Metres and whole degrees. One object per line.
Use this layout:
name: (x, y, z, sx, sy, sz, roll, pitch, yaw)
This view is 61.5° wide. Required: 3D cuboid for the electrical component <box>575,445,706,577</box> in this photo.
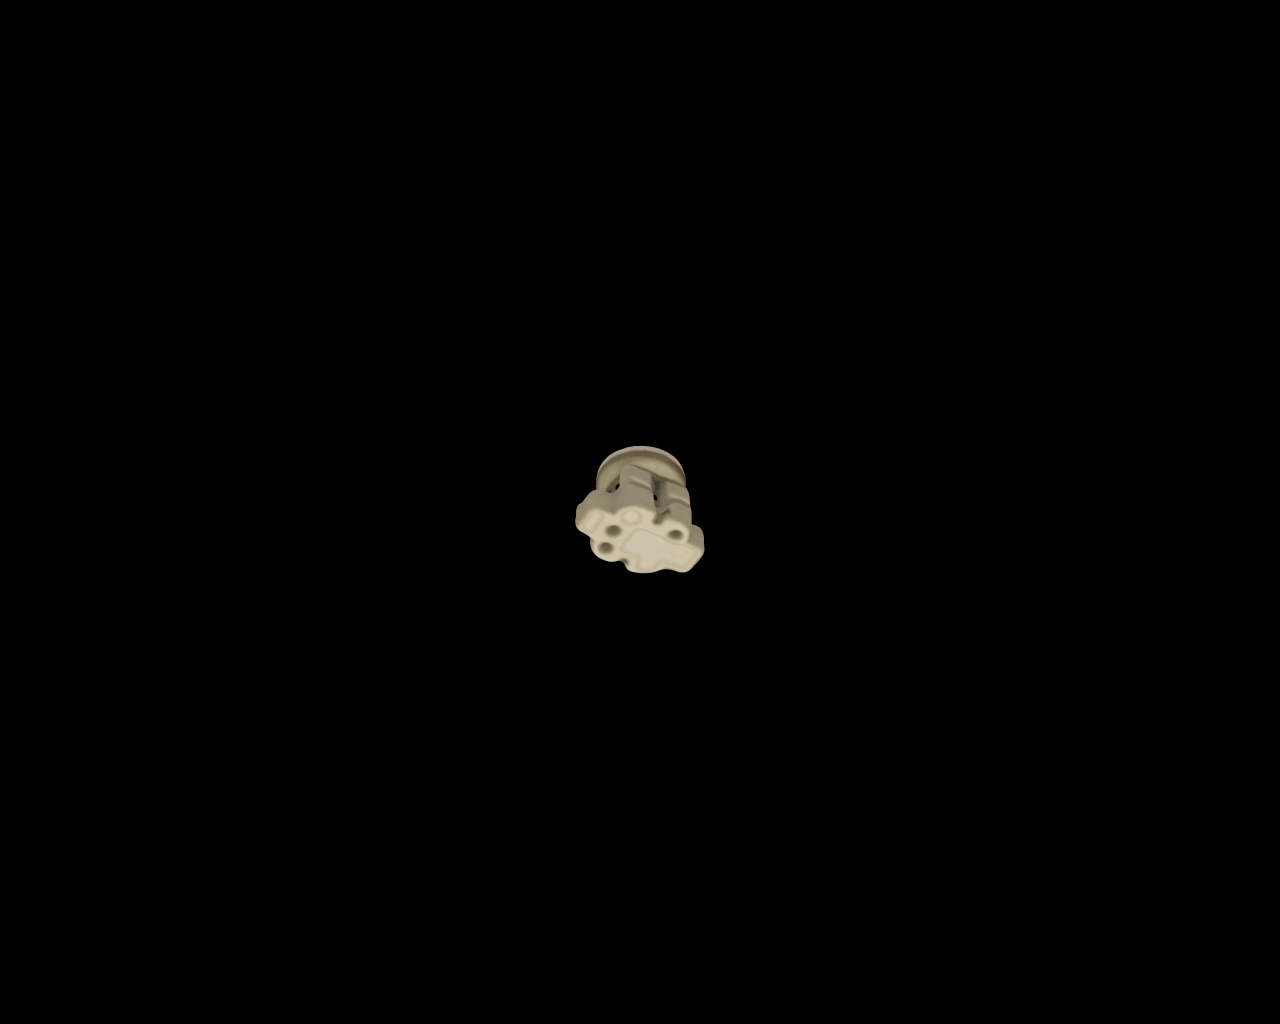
electrical component: (0.001, -0.003, 0.650, 0.078, 0.057, 0.058, 22, -48, -21)
